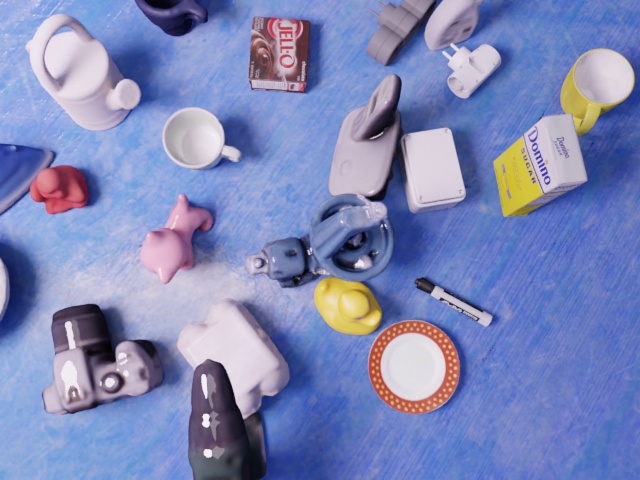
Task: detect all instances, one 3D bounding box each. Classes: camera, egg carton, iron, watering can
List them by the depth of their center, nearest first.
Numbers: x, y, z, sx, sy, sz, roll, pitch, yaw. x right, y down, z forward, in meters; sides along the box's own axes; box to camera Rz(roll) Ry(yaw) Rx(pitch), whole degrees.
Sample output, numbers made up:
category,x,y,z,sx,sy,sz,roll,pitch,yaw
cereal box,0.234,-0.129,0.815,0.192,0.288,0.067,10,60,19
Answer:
category,x,y,z,sx,sy,sz,roll,pitch,yaw
camera,-0.298,0.152,0.760,0.143,0.101,0.137,-15,79,-5
iron,-0.512,-0.086,0.779,0.258,0.141,0.118,-27,81,-7
egg carton,-0.116,0.160,0.781,0.107,0.069,0.150,-39,82,-9
watering can,-0.327,-0.233,0.788,0.173,0.194,0.101,7,78,0

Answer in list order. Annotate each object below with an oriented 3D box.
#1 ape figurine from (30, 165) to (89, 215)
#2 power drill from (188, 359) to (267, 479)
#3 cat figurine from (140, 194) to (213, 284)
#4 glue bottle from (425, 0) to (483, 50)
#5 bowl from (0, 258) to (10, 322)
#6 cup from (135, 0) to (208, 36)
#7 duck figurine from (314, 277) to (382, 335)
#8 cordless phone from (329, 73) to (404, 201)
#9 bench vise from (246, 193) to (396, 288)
category,x,y,z,sx,sy,sz,roll,pitch,yaw
ape figurine,-0.370,-0.075,0.807,0.078,0.092,0.076,25,79,3
power drill,-0.111,0.259,0.690,0.075,0.208,0.229,-8,79,-3
cat figurine,-0.203,-0.003,0.786,0.067,0.118,0.128,19,79,2
glue bottle,0.206,-0.345,0.841,0.078,0.173,0.037,-20,80,-6
bowl,-0.496,0.076,0.781,0.167,0.075,0.167,0,79,-2
cup,-0.214,-0.348,0.866,0.117,0.095,0.092,30,79,4
duck figurine,0.041,0.089,0.793,0.104,0.086,0.077,33,79,5
cordless phone,0.069,-0.136,0.788,0.094,0.185,0.148,10,78,0
bench vise,0.013,0.013,0.739,0.207,0.220,0.121,-33,81,-8
